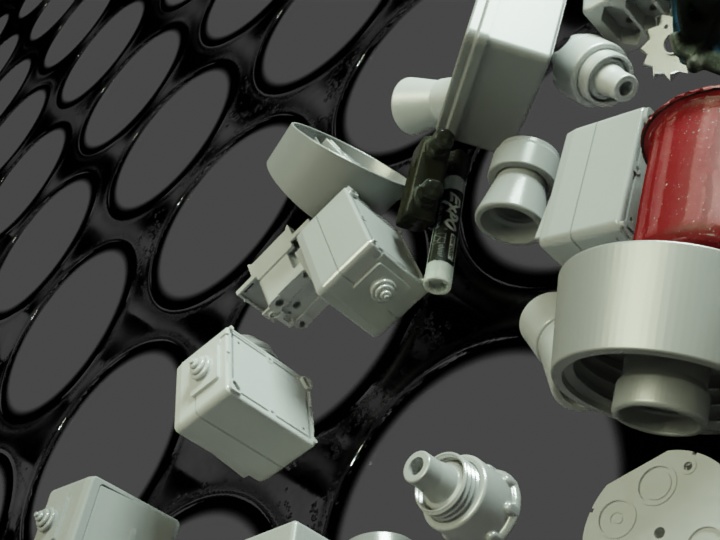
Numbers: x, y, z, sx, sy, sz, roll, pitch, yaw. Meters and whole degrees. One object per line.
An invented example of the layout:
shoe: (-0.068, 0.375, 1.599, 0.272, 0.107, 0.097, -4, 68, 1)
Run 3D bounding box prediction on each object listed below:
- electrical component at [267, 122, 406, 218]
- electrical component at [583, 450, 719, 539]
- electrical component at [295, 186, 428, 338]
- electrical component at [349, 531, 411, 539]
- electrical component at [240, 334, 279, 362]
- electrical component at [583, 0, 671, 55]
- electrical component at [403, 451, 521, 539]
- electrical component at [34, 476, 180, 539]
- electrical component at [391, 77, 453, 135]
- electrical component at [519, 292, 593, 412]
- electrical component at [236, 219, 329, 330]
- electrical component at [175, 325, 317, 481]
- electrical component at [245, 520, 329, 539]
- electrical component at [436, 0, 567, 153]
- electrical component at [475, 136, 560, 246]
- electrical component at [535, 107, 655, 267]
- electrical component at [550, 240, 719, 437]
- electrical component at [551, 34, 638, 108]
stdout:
electrical component: (-0.018, -0.072, 0.802, 0.064, 0.099, 0.099, -49, 30, 17)
electrical component: (0.136, 0.118, 0.443, 0.080, 0.051, 0.080, -33, 36, 28)
electrical component: (0.000, 0.000, 0.735, 0.061, 0.062, 0.096, -44, 32, 13)
electrical component: (-0.002, 0.188, 0.558, 0.079, 0.044, 0.077, -35, 35, 26)
electrical component: (-0.077, 0.069, 0.791, 0.061, 0.035, 0.035, 15, 70, 55)
electrical component: (0.187, -0.192, 0.704, 0.066, 0.047, 0.076, -24, 40, 38)
electrical component: (0.049, 0.114, 0.552, 0.048, 0.062, 0.048, -33, 36, 28)
electrical component: (-0.179, 0.186, 0.742, 0.061, 0.096, 0.061, -25, 40, 37)
electrical component: (0.061, -0.126, 0.807, 0.065, 0.044, 0.044, 2, 59, 48)
electrical component: (0.111, 0.040, 0.571, 0.044, 0.044, 0.065, -45, 27, 10)
electrical component: (-0.049, 0.007, 0.811, 0.081, 0.042, 0.063, -45, 35, 11)
electrical component: (-0.084, 0.089, 0.718, 0.061, 0.096, 0.061, -38, 34, 22)
electrical component: (-0.054, 0.197, 0.615, 0.083, 0.047, 0.075, -29, 38, 33)
electrical component: (0.098, -0.152, 0.722, 0.108, 0.056, 0.108, 105, -177, -60)
electrical component: (0.100, -0.050, 0.673, 0.045, 0.045, 0.055, -14, 47, 46)
electrical component: (0.142, -0.039, 0.590, 0.061, 0.062, 0.096, -14, 47, 46)
electrical component: (0.137, 0.039, 0.477, 0.108, 0.108, 0.060, -11, 55, 47)
electrical component: (0.152, -0.123, 0.682, 0.043, 0.043, 0.062, -48, 32, 6)
